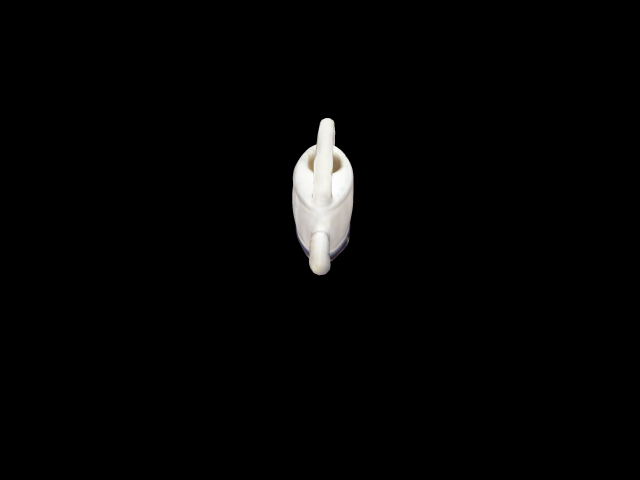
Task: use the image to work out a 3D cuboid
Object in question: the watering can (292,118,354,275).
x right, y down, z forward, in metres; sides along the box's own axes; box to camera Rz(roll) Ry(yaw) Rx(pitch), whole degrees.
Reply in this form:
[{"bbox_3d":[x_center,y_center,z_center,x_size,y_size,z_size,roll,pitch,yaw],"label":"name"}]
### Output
[{"bbox_3d":[0.003,-0.043,0.850,0.104,0.356,0.219,2,-39,2],"label":"watering can"}]
